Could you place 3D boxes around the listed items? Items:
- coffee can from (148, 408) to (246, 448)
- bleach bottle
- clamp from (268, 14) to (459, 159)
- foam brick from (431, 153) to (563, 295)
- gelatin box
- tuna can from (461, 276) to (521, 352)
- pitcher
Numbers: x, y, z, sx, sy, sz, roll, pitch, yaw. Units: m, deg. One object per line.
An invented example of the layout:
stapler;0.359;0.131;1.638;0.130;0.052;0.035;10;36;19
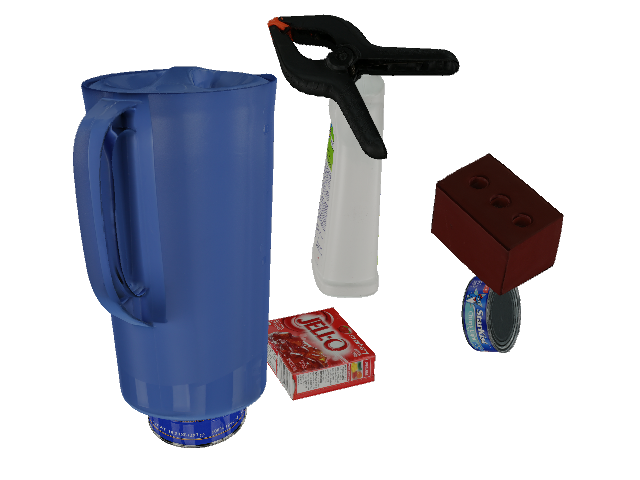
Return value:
coffee can;-0.128;0.121;1.070;0.103;0.140;0.103;-1;32;0
bleach bottle;0.033;-0.073;1.100;0.068;0.251;0.102;0;27;-9
clamp;0.032;-0.155;0.933;0.120;0.172;0.039;-40;-23;-20
foam brick;0.122;-0.011;0.747;0.052;0.051;0.078;-29;55;-24
gelatin box;-0.005;0.092;0.888;0.073;0.030;0.089;-10;27;-20
tuna can;0.187;0.079;1.167;0.034;0.086;0.086;-1;0;34
pitcher;-0.100;0.002;0.752;0.149;0.243;0.145;-6;16;-18
